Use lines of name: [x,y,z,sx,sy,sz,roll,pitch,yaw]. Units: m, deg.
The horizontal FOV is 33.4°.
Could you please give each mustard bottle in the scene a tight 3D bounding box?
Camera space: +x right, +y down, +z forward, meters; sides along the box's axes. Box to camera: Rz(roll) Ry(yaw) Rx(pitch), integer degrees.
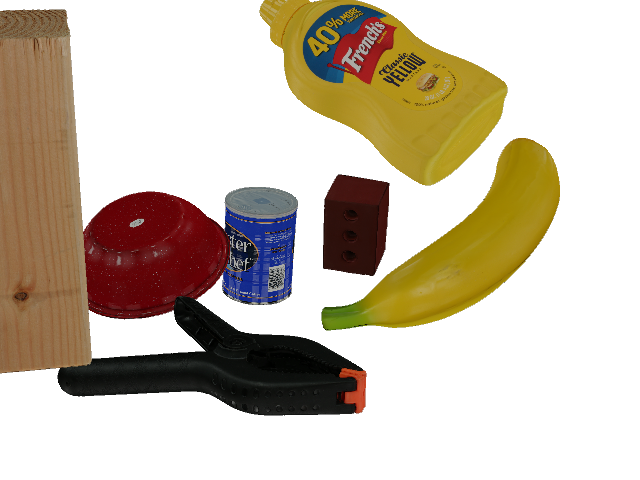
mustard bottle: [0.032,-0.123,0.769,0.192,0.096,0.058,36,-26,21]

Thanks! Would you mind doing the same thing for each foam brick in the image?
foam brick: [0.034,-0.015,1.016,0.053,0.078,0.051,8,30,14]

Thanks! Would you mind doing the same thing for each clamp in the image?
clamp: [-0.062,0.086,0.786,0.210,0.036,0.164,7,20,17]

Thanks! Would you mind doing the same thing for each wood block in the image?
wood block: [-0.194,-0.030,0.655,0.090,0.206,0.090,-4,23,-13]

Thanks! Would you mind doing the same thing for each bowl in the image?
bowl: [-0.171,0.002,1.030,0.162,0.055,0.162,-6,40,5]

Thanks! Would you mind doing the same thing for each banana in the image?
banana: [0.083,-0.008,0.557,0.070,0.037,0.197,18,39,35]

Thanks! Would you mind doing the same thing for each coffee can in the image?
coffee can: [-0.087,0.007,1.518,0.103,0.140,0.103,4,24,-2]
